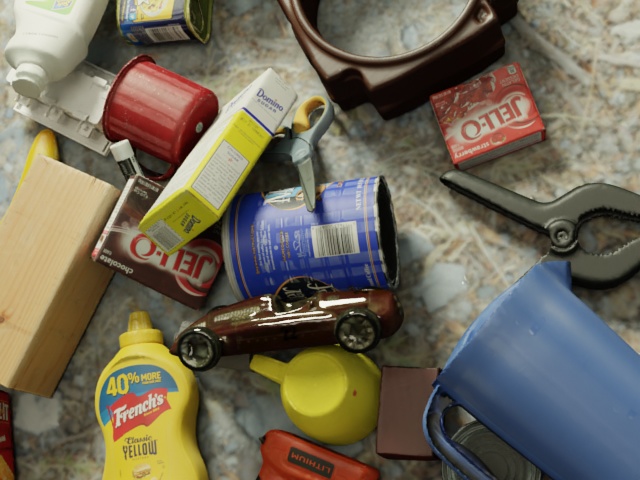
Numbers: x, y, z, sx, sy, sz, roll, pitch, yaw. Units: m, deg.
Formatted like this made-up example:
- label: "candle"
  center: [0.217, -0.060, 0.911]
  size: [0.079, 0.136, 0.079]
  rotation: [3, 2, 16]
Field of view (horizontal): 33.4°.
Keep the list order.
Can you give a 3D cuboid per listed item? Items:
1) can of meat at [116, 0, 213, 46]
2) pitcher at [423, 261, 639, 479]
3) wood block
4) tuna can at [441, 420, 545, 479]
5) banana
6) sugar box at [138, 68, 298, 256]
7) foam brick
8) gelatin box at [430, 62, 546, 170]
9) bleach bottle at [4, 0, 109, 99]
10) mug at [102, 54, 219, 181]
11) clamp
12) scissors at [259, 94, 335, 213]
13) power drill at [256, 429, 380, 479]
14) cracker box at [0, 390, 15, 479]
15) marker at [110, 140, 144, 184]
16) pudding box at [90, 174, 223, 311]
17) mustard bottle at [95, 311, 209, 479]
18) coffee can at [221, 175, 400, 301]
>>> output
- label: "can of meat"
  center: [-0.158, -0.250, 1.089]
  size: [0.084, 0.057, 0.102]
  rotation: [-2, 74, 16]
- label: "pitcher"
  center: [0.210, 0.148, 0.838]
  size: [0.243, 0.144, 0.149]
  rotation: [42, 124, 10]
- label: "wood block"
  center: [-0.264, 0.035, 1.022]
  size: [0.091, 0.090, 0.206]
  rotation: [24, 82, 18]
- label: "tuna can"
  center: [0.146, 0.194, 0.903]
  size: [0.086, 0.033, 0.086]
  rotation: [-4, 75, 13]
- label: "banana"
  center: [-0.313, -0.020, 1.077]
  size: [0.070, 0.037, 0.198]
  rotation: [34, 86, 20]
- label: "sugar box"
  center: [-0.090, -0.072, 0.965]
  size: [0.048, 0.094, 0.176]
  rotation: [44, 50, -14]
- label: "foam brick"
  center: [0.080, 0.150, 0.921]
  size: [0.051, 0.053, 0.078]
  rotation: [2, 76, 15]
- label: "gelatin box"
  center: [0.155, -0.113, 0.985]
  size: [0.089, 0.030, 0.073]
  rotation: [-21, 72, 9]
- label: "bleach bottle"
  center: [-0.263, -0.245, 1.067]
  size: [0.103, 0.068, 0.250]
  rotation: [3, 57, 12]
- label: "mug"
  center: [-0.155, -0.111, 1.041]
  size: [0.081, 0.093, 0.117]
  rotation: [25, 114, 14]
- label: "clamp"
  center: [0.207, -0.008, 0.939]
  size: [0.210, 0.036, 0.164]
  rotation: [-16, 74, 13]
- label: "scissors"
  center: [-0.030, -0.069, 0.970]
  size: [0.096, 0.016, 0.201]
  rotation: [-23, 31, 25]
- label: "power drill"
  center: [-0.018, 0.270, 0.912]
  size: [0.185, 0.057, 0.187]
  rotation: [21, 81, 19]
- label: "cracker box"
  center: [-0.372, 0.257, 1.001]
  size: [0.164, 0.072, 0.214]
  rotation: [-12, 72, 11]
- label: "marker"
  center: [-0.168, -0.037, 1.024]
  size: [0.020, 0.020, 0.121]
  rotation: [-20, 105, 8]
- label: "pudding box"
  center: [-0.145, 0.003, 0.998]
  size: [0.113, 0.039, 0.090]
  rotation: [27, 81, -16]
- label: "mustard bottle"
  center: [-0.157, 0.159, 0.978]
  size: [0.096, 0.058, 0.191]
  rotation: [-13, 72, 15]
- label: "coffee can"
  center: [-0.006, 0.001, 0.957]
  size: [0.140, 0.102, 0.103]
  rotation: [-7, 74, 12]
